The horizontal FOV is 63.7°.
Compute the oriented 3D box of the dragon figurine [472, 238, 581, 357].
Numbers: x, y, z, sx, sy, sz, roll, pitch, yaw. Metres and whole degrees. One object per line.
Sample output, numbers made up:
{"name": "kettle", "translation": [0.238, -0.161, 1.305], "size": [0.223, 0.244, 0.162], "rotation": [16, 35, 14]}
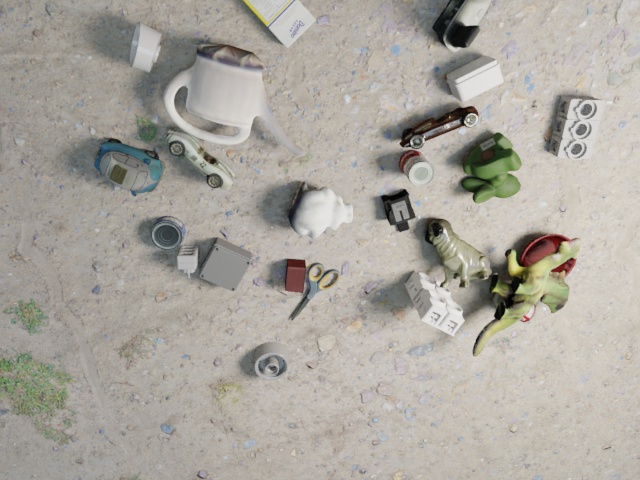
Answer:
{"name": "dragon figurine", "translation": [0.586, 0.162, 1.415], "size": [0.242, 0.124, 0.403], "rotation": [10, 114, -17]}

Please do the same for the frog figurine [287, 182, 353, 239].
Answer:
{"name": "frog figurine", "translation": [0.004, -0.066, 1.312], "size": [0.159, 0.123, 0.137], "rotation": [20, 91, -1]}

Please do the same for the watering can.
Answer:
{"name": "watering can", "translation": [-0.181, -0.322, 1.190], "size": [0.347, 0.106, 0.221], "rotation": [13, 110, -10]}
